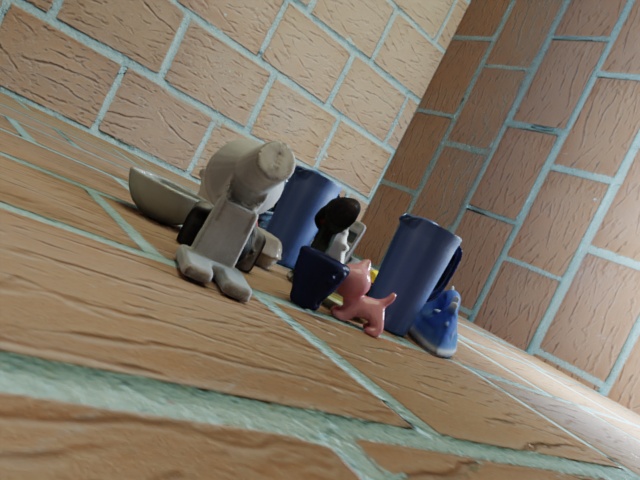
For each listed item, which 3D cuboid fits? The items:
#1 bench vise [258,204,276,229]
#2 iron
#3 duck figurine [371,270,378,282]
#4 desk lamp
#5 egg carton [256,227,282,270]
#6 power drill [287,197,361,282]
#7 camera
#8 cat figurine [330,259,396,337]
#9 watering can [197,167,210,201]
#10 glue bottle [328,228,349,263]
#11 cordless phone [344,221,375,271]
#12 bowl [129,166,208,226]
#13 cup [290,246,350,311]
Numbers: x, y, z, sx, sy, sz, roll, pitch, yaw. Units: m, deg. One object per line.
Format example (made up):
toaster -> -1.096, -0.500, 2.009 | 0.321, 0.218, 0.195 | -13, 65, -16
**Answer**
bench vise -> -0.132, -0.092, 1.660 | 0.208, 0.220, 0.121 | 25, 3, -46
iron -> 0.273, 0.171, 1.263 | 0.118, 0.141, 0.259 | 27, 2, 6
duck figurine -> 0.130, 0.120, 1.521 | 0.077, 0.086, 0.105 | 28, 2, 27
desk lamp -> -0.112, -0.045, 0.818 | 0.118, 0.213, 0.202 | 26, 2, -21
egg carton -> -0.152, 0.002, 1.166 | 0.151, 0.069, 0.107 | 25, 2, -33
power drill -> 0.011, 0.004, 1.204 | 0.076, 0.208, 0.229 | 26, 2, -11
camera -> -0.162, -0.013, 0.968 | 0.143, 0.101, 0.137 | 26, 2, -6
cat figurine -> 0.073, 0.094, 1.020 | 0.128, 0.118, 0.067 | 26, 2, -4
watering can -> -0.283, -0.151, 1.598 | 0.172, 0.194, 0.101 | 27, 2, 17
glue bottle -> 0.036, 0.028, 1.429 | 0.078, 0.173, 0.037 | 27, 2, 14
cordless phone -> 0.100, 0.045, 1.615 | 0.147, 0.185, 0.094 | 28, 2, 28
bowl -> -0.302, -0.074, 1.110 | 0.167, 0.075, 0.167 | 27, 2, -1
cup -> -0.003, 0.072, 0.939 | 0.092, 0.095, 0.117 | 25, 2, -29
